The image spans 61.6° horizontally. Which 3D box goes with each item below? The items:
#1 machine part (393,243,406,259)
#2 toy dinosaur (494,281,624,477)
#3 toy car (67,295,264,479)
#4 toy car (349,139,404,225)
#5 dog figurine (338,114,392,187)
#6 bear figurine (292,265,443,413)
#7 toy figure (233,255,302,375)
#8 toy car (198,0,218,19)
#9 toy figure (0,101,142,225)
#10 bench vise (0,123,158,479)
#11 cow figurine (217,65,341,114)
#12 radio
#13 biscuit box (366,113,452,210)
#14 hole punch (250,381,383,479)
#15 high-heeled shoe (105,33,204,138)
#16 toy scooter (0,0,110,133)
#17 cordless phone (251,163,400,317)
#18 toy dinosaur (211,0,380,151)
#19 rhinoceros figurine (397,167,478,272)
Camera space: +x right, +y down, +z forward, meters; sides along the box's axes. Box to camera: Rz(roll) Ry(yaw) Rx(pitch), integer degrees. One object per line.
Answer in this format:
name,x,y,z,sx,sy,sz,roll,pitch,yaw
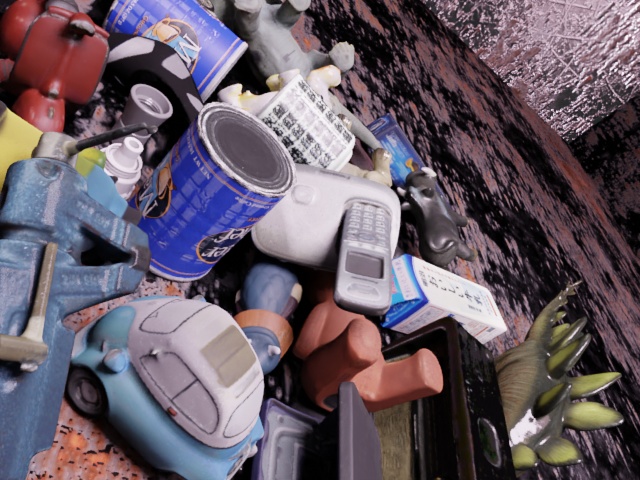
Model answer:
machine part,0.125,0.031,0.803,0.139,0.039,0.084,38,26,-15
toy dinosaur,0.246,0.178,0.641,0.105,0.198,0.471,54,34,-7
toy car,-0.097,0.101,0.393,0.161,0.103,0.109,50,32,4
toy car,0.072,-0.107,0.867,0.202,0.053,0.089,65,14,21
dog figurine,0.006,-0.053,0.701,0.172,0.121,0.190,39,44,-1
bear figurine,0.040,0.077,0.566,0.120,0.132,0.196,31,42,-24
toy figure,-0.052,0.075,0.511,0.057,0.064,0.154,45,30,-25
toy car,-0.223,-0.340,0.727,0.201,0.073,0.056,45,29,-6
toy figure,-0.223,-0.050,0.408,0.180,0.089,0.082,32,31,-22
bench vise,-0.213,0.016,0.285,0.240,0.129,0.223,25,72,-45
cow figurine,-0.043,-0.168,0.697,0.068,0.167,0.098,-160,-128,-73
radio,0.110,0.192,0.522,0.073,0.131,0.230,39,33,-23
biscuit box,0.149,-0.118,0.915,0.202,0.059,0.063,50,19,-28
hole punch,0.003,0.195,0.450,0.142,0.092,0.115,-91,160,-50
high-heeled shoe,-0.167,-0.124,0.586,0.249,0.086,0.145,24,59,-8
toy scooter,-0.235,-0.167,0.473,0.075,0.135,0.184,14,45,-41
cordless phone,0.001,0.006,0.504,0.147,0.088,0.184,13,30,-2
toy dinosaur,-0.050,-0.270,0.819,0.404,0.131,0.192,59,-15,-16
rhinoceros figurine,0.167,-0.030,0.810,0.112,0.073,0.190,32,34,-29
